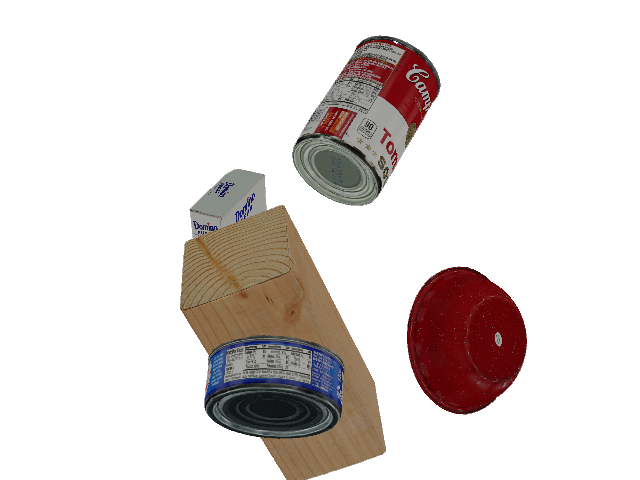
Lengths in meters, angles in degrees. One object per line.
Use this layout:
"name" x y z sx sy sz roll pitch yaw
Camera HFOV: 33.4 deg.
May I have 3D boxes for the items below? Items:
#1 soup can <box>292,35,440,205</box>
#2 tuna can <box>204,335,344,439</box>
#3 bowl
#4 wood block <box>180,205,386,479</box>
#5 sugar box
"soup can" 0.032 -0.083 0.738 0.068 0.102 0.068 23 -30 14
"tuna can" -0.028 0.092 0.656 0.086 0.033 0.086 3 -31 1
"bowl" 0.171 0.107 1.148 0.161 0.162 0.055 0 -5 -37
"wood block" -0.027 0.088 0.862 0.090 0.206 0.091 -20 34 10
"sugar box" -0.093 0.021 1.139 0.048 0.176 0.093 13 37 23
